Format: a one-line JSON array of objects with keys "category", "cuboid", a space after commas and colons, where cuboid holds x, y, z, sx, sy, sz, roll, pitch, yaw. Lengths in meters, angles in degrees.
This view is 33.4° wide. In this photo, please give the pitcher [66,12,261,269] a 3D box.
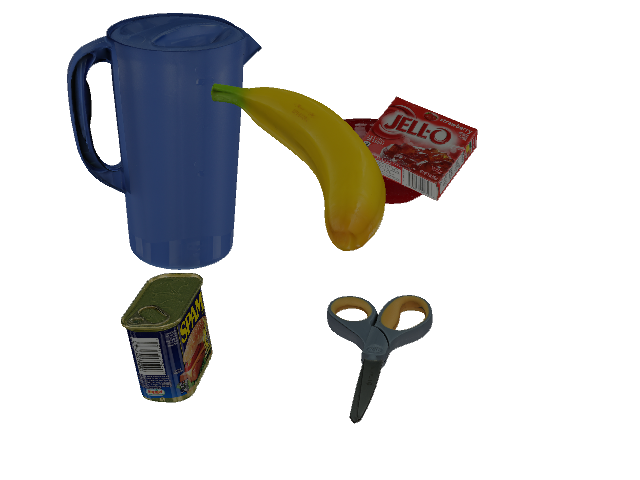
[{"category": "pitcher", "cuboid": [-0.151, -0.097, 1.064, 0.149, 0.243, 0.144, 13, 28, 20]}]

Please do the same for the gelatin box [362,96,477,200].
[{"category": "gelatin box", "cuboid": [0.088, -0.086, 0.980, 0.089, 0.073, 0.030, 27, -28, 23]}]

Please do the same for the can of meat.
[{"category": "can of meat", "cuboid": [-0.140, 0.091, 1.001, 0.057, 0.084, 0.102, -1, 26, 12]}]

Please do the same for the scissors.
[{"category": "scissors", "cuboid": [0.027, 0.084, 0.833, 0.096, 0.016, 0.201, 10, 23, 24]}]

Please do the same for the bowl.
[{"category": "bowl", "cuboid": [0.070, -0.085, 1.209, 0.162, 0.055, 0.162, 6, 27, -3]}]

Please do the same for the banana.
[{"category": "banana", "cuboid": [-0.002, -0.050, 0.659, 0.069, 0.037, 0.198, -15, 36, -22]}]
